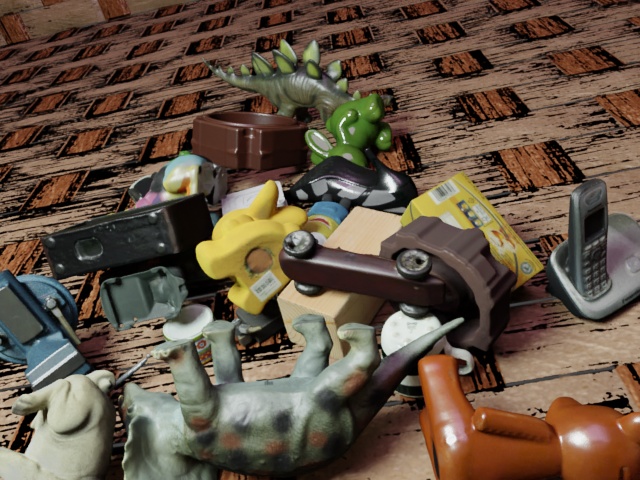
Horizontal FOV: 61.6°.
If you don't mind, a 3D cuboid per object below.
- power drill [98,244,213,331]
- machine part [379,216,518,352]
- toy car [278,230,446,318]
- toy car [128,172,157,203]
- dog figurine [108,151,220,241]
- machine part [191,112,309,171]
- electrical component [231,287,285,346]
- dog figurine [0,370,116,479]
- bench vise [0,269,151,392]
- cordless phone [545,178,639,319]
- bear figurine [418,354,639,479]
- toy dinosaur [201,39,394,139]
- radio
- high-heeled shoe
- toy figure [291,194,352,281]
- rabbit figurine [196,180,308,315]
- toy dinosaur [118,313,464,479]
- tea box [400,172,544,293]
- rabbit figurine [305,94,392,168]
[{"bbox_3d":[-0.252,0.064,0.802,0.232,0.086,0.207,-13,6,1],"label":"power drill"},{"bbox_3d":[0.151,0.054,0.655,0.180,0.179,0.056,25,48,39],"label":"machine part"},{"bbox_3d":[0.047,0.036,0.628,0.202,0.089,0.053,8,47,20],"label":"toy car"},{"bbox_3d":[-0.306,-0.076,1.052,0.073,0.056,0.202,-42,48,-22],"label":"toy car"},{"bbox_3d":[-0.290,-0.054,0.922,0.219,0.191,0.108,0,16,7],"label":"dog figurine"},{"bbox_3d":[-0.138,-0.204,1.080,0.201,0.087,0.201,20,27,36],"label":"machine part"},{"bbox_3d":[-0.079,0.105,0.761,0.102,0.045,0.078,-28,41,-17],"label":"electrical component"},{"bbox_3d":[-0.243,0.251,0.557,0.191,0.121,0.172,38,79,18],"label":"dog figurine"},{"bbox_3d":[-0.371,0.134,0.741,0.129,0.223,0.241,-52,16,-17],"label":"bench vise"},{"bbox_3d":[0.346,-0.008,0.655,0.147,0.184,0.089,-27,35,-16],"label":"cordless phone"},{"bbox_3d":[0.202,0.181,0.518,0.196,0.120,0.132,-10,34,2],"label":"bear figurine"},{"bbox_3d":[-0.063,-0.335,1.188,0.472,0.198,0.105,10,40,25],"label":"toy dinosaur"},{"bbox_3d":[-0.290,-0.007,0.812,0.230,0.073,0.131,-13,11,15],"label":"radio"},{"bbox_3d":[0.056,-0.077,0.955,0.249,0.145,0.086,-18,28,46],"label":"high-heeled shoe"},{"bbox_3d":[0.002,-0.002,0.844,0.082,0.089,0.180,-9,27,27],"label":"toy figure"},{"bbox_3d":[-0.101,-0.006,0.751,0.162,0.121,0.173,-50,27,-4],"label":"rabbit figurine"},{"bbox_3d":[-0.045,0.182,0.568,0.405,0.192,0.131,-3,7,4],"label":"toy dinosaur"},{"bbox_3d":[0.199,0.005,0.717,0.098,0.068,0.170,-28,74,-19],"label":"tea box"},{"bbox_3d":[0.052,-0.185,1.031,0.159,0.121,0.170,3,55,14],"label":"rabbit figurine"}]
